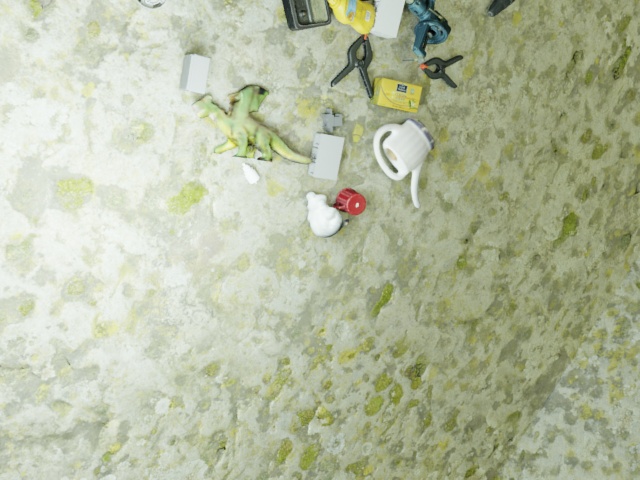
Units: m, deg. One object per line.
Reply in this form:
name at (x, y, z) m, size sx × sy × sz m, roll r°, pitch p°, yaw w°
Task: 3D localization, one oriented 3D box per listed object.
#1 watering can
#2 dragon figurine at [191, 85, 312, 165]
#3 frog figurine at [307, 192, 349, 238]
watering can at (0.334, -0.301, 1.899) m, size 0.226 × 0.105 × 0.343 m, roll -44°, pitch 117°, yaw -9°
dragon figurine at (-0.209, -0.374, 1.648) m, size 0.410 × 0.122 × 0.242 m, roll 2°, pitch 95°, yaw -25°
frog figurine at (0.005, -0.090, 1.793) m, size 0.124 × 0.137 × 0.157 m, roll -51°, pitch 120°, yaw -22°
